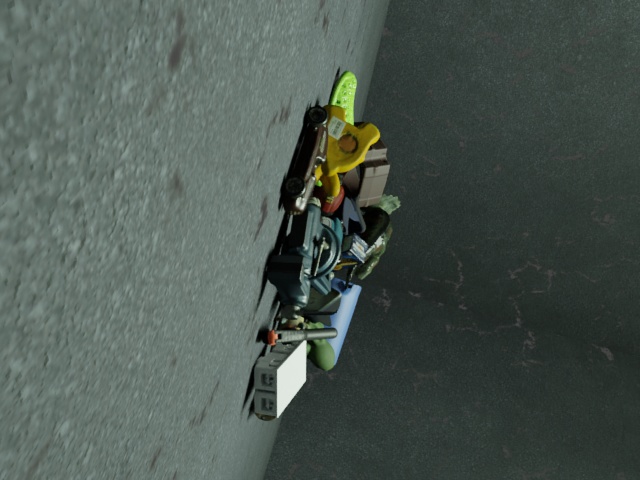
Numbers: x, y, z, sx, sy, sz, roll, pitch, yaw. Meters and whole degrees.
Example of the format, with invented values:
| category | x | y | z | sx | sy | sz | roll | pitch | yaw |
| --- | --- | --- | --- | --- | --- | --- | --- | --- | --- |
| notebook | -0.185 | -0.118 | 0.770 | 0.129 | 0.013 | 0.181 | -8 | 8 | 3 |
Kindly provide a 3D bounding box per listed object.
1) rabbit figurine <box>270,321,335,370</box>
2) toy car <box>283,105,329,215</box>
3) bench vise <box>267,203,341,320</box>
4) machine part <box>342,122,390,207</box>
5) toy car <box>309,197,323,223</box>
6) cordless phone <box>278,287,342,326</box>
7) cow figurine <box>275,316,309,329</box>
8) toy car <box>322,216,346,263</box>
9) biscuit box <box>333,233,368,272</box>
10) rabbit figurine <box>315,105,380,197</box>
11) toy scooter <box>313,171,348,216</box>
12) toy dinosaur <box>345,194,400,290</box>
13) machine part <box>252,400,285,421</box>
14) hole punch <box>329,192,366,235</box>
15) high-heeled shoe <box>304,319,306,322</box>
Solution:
| category | x | y | z | sx | sy | sz | roll | pitch | yaw |
| --- | --- | --- | --- | --- | --- | --- | --- | --- | --- |
| rabbit figurine | -0.037 | 0.281 | 1.435 | 0.121 | 0.170 | 0.159 | -34 | 139 | -86 |
| toy car | -0.019 | -0.135 | 0.918 | 0.089 | 0.053 | 0.202 | 87 | 19 | -69 |
| bench vise | -0.018 | 0.058 | 1.026 | 0.240 | 0.129 | 0.223 | 52 | 31 | -63 |
| machine part | 0.101 | -0.203 | 1.462 | 0.200 | 0.087 | 0.202 | 102 | -31 | -42 |
| toy car | -0.037 | 0.001 | 1.183 | 0.073 | 0.056 | 0.201 | 68 | 35 | -73 |
| cordless phone | -0.002 | 0.089 | 1.211 | 0.147 | 0.088 | 0.184 | 18 | -97 | 50 |
| cow figurine | -0.056 | 0.161 | 1.341 | 0.127 | 0.085 | 0.195 | 117 | -9 | -78 |
| toy car | -0.003 | -0.004 | 1.317 | 0.102 | 0.109 | 0.162 | 52 | 44 | -40 |
| biscuit box | 0.026 | 0.044 | 1.399 | 0.203 | 0.062 | 0.059 | -19 | -138 | 40 |
| rabbit figurine | 0.029 | -0.170 | 1.076 | 0.173 | 0.122 | 0.162 | -162 | -91 | -75 |
| toy scooter | 0.035 | -0.155 | 1.359 | 0.184 | 0.075 | 0.135 | -80 | -164 | -46 |
| toy dinosaur | 0.144 | -0.022 | 1.506 | 0.192 | 0.131 | 0.405 | -56 | -166 | 27 |
| machine part | -0.123 | 0.407 | 1.359 | 0.243 | 0.079 | 0.079 | 84 | 21 | -78 |
| hole punch | 0.045 | -0.058 | 1.426 | 0.092 | 0.142 | 0.115 | -24 | 100 | -40 |
| high-heeled shoe | -0.074 | 0.202 | 1.604 | 0.145 | 0.086 | 0.249 | 42 | 39 | -52 |
